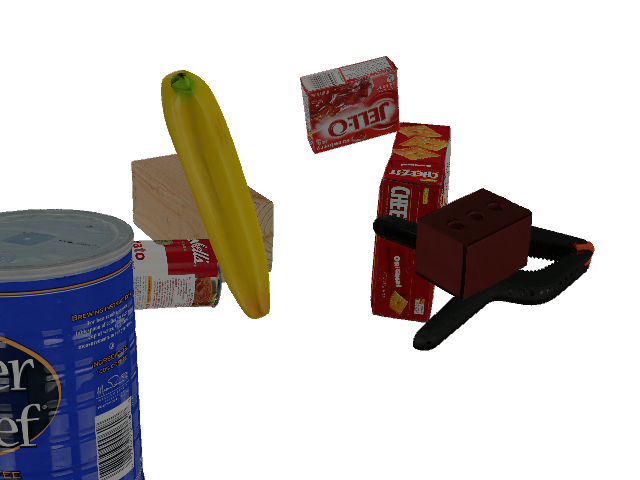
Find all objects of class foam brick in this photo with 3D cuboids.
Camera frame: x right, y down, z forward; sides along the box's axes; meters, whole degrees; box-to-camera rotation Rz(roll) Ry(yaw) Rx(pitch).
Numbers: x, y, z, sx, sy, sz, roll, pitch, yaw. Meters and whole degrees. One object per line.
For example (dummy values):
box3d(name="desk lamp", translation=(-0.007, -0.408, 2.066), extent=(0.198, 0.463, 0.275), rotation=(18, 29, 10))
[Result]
box3d(name="foam brick", translation=(0.118, 0.002, 0.826), extent=(0.078, 0.051, 0.053), rotation=(-25, 38, -34))

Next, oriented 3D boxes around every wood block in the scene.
box3d(name="wood block", translation=(-0.145, -0.031, 1.282), extent=(0.090, 0.090, 0.206), rotation=(-12, 27, -30))

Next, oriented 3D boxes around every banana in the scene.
box3d(name="banana", translation=(-0.071, -0.037, 0.707), extent=(0.037, 0.198, 0.069), rotation=(-12, 37, 8))

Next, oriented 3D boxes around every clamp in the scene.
box3d(name="clamp", translation=(0.163, 0.034, 1.023), extent=(0.210, 0.164, 0.036), rotation=(-2, -43, -5))

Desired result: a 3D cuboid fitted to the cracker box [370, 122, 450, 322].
box3d(name="cracker box", translation=(0.105, -0.028, 1.223), extent=(0.072, 0.164, 0.213), rotation=(6, 23, 8))

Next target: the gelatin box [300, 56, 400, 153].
box3d(name="gelatin box", translation=(0.029, -0.127, 1.003), extent=(0.089, 0.073, 0.030), rotation=(-15, 45, -8))

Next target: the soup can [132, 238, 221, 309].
box3d(name="soup can", translation=(-0.153, 0.033, 1.031), extent=(0.102, 0.068, 0.069), rotation=(-1, 0, -20))

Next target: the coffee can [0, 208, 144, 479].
box3d(name="coffee can", translation=(-0.143, 0.064, 0.542), extent=(0.103, 0.140, 0.103), rotation=(0, 17, 0))
